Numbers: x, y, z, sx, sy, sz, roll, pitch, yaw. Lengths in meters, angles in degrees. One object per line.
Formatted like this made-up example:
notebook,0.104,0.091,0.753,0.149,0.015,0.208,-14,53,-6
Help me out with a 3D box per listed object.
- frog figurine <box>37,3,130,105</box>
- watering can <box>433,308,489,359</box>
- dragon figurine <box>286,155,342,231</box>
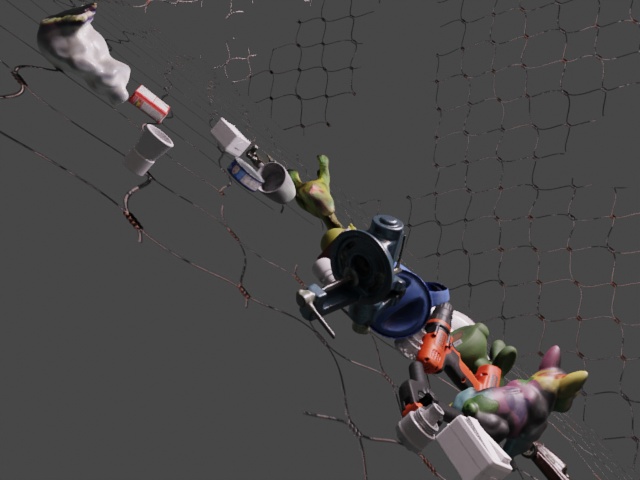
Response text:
frog figurine,-0.394,-0.302,0.870,0.123,0.156,0.139,-25,37,-20
watering can,0.329,0.219,1.350,0.351,0.103,0.223,46,9,18
dragon figurine,0.004,-0.068,1.360,0.122,0.246,0.404,-19,-20,0
